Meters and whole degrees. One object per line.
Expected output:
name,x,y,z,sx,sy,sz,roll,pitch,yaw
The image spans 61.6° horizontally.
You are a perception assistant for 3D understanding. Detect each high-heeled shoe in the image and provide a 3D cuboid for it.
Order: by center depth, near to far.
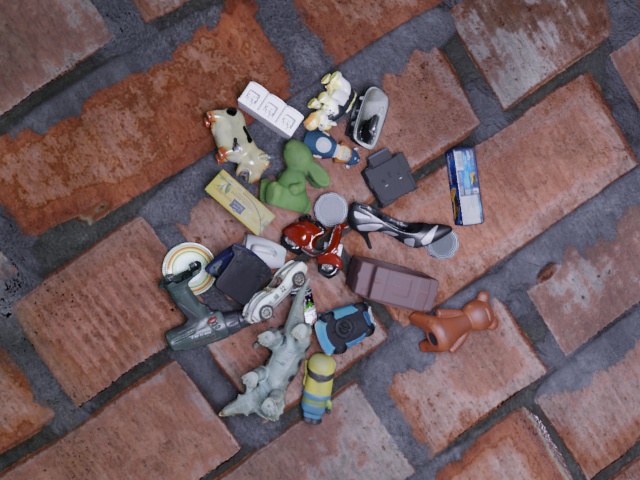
high-heeled shoe,0.198,-0.053,1.351,0.249,0.086,0.145,-12,118,11

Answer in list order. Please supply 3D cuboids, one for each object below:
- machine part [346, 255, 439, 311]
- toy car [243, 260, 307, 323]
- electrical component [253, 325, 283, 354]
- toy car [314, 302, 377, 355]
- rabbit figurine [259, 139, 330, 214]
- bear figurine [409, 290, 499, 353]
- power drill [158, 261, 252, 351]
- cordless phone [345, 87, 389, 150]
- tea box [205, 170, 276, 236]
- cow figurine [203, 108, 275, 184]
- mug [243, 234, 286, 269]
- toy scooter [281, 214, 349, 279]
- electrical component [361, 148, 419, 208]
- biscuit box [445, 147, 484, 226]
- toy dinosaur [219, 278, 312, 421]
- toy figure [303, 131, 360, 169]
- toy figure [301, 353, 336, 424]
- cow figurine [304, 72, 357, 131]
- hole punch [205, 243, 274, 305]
machine part,0.172,0.106,1.314,0.201,0.201,0.087,14,95,-8
toy car,-0.111,0.126,1.321,0.202,0.074,0.056,-44,113,-22
electrical component,-0.122,0.260,1.375,0.094,0.021,0.063,-33,97,-5
toy car,0.054,0.215,1.354,0.162,0.103,0.109,-24,95,-20
rabbit figurine,-0.055,-0.155,1.310,0.159,0.121,0.170,13,94,-15
bear figurine,0.355,0.211,1.403,0.196,0.132,0.120,-25,98,-24
power drill,-0.283,0.157,1.309,0.232,0.086,0.207,-25,116,-12
cordless phone,0.125,-0.302,1.294,0.089,0.184,0.146,19,91,-4
tea box,-0.193,-0.090,1.308,0.169,0.098,0.068,41,87,-6
cow figurine,-0.194,-0.228,1.305,0.127,0.085,0.195,-20,87,-18
mug,-0.136,0.030,1.323,0.107,0.109,0.081,12,71,-17
toy scooter,-0.003,-0.004,1.323,0.184,0.075,0.135,35,99,19
electrical component,0.173,-0.163,1.372,0.115,0.058,0.134,-30,97,-7
biscuit box,0.375,-0.139,1.397,0.059,0.063,0.202,-9,94,-6
toy dinosaur,-0.090,0.284,1.303,0.131,0.192,0.404,30,88,9
toy figure,0.031,-0.225,1.352,0.154,0.058,0.064,20,122,-10
toy figure,-0.003,0.376,1.363,0.082,0.089,0.180,12,89,-16
cow figurine,0.025,-0.323,1.324,0.098,0.068,0.167,36,71,-30
hole punch,-0.193,0.072,1.258,0.116,0.092,0.142,-52,124,-5
